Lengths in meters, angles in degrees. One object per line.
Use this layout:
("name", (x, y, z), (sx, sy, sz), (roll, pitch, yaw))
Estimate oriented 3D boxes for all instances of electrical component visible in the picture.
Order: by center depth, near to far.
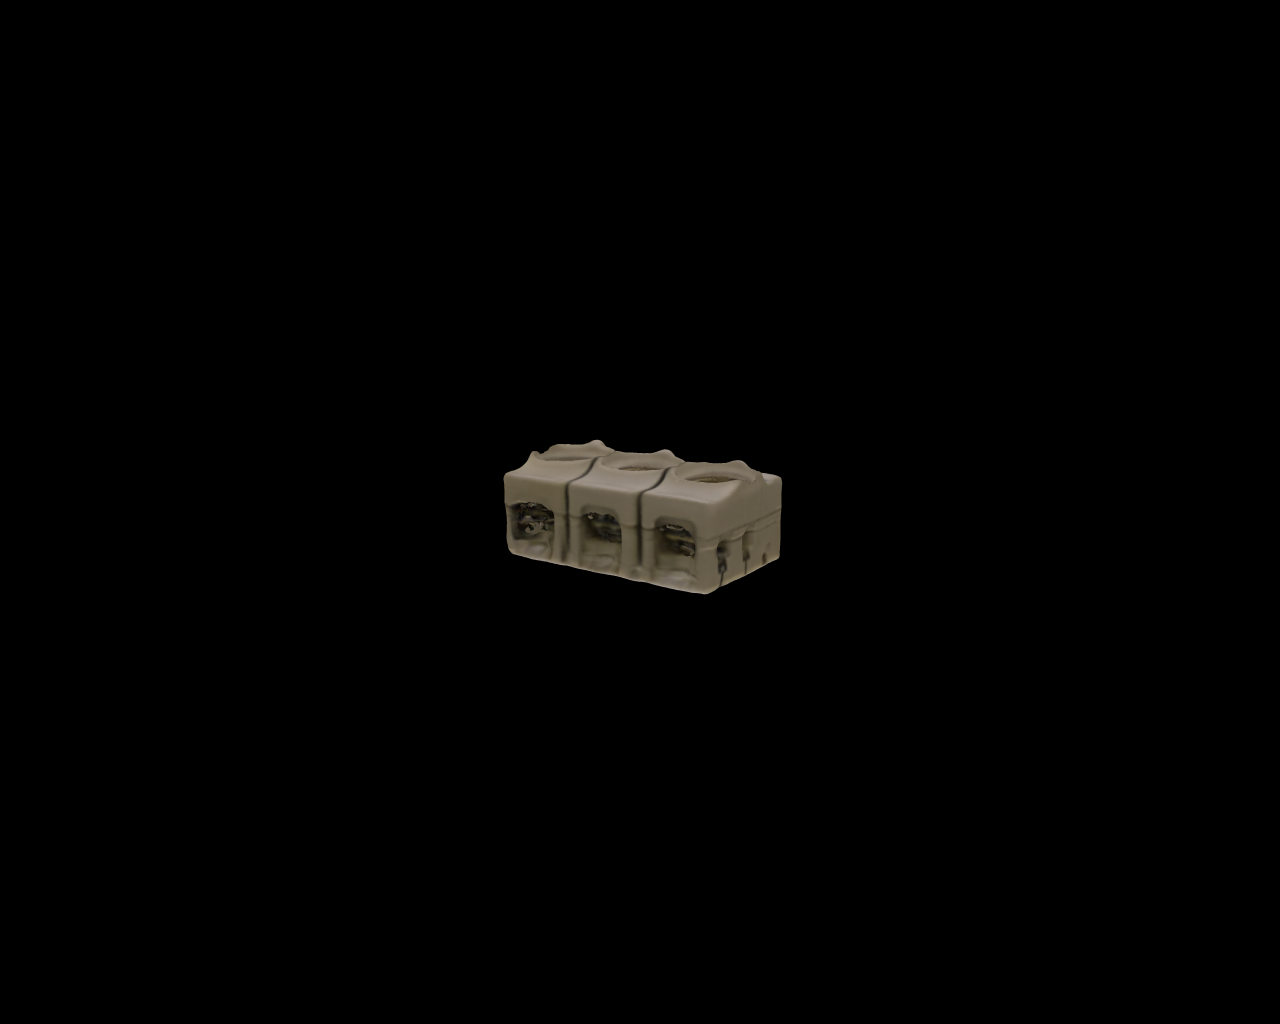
("electrical component", (0.001, -0.003, 0.650), (0.150, 0.061, 0.090), (10, 18, 33))
